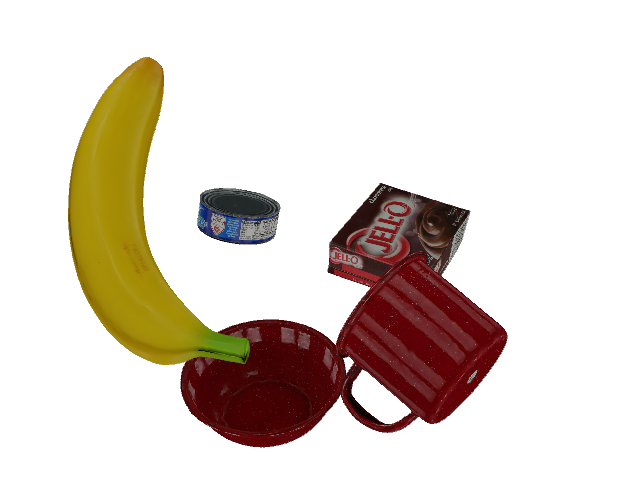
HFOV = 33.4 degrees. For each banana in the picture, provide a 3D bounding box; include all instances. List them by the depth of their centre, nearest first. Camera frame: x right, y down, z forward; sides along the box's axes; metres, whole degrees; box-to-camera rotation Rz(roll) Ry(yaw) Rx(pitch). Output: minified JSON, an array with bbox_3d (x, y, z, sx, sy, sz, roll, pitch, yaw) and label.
[{"bbox_3d":[-0.093,-0.012,0.538,0.069,0.198,0.037,-12,-32,-14],"label":"banana"}]

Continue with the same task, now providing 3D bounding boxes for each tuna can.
[{"bbox_3d":[-0.087,-0.026,1.130,0.086,0.034,0.086,9,20,-3],"label":"tuna can"}]

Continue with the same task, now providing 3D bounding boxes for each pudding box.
[{"bbox_3d":[0.069,0.001,0.935,0.090,0.039,0.113,19,36,18],"label":"pudding box"}]

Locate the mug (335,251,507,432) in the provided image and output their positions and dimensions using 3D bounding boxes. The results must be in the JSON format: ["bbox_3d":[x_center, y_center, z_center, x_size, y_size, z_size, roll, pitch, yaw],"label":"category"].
[{"bbox_3d":[0.063,0.077,0.717,0.081,0.117,0.093,40,3,20],"label":"mug"}]

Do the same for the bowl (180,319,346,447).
[{"bbox_3d":[-0.054,0.150,1.049,0.162,0.055,0.162,-3,37,2],"label":"bowl"}]
